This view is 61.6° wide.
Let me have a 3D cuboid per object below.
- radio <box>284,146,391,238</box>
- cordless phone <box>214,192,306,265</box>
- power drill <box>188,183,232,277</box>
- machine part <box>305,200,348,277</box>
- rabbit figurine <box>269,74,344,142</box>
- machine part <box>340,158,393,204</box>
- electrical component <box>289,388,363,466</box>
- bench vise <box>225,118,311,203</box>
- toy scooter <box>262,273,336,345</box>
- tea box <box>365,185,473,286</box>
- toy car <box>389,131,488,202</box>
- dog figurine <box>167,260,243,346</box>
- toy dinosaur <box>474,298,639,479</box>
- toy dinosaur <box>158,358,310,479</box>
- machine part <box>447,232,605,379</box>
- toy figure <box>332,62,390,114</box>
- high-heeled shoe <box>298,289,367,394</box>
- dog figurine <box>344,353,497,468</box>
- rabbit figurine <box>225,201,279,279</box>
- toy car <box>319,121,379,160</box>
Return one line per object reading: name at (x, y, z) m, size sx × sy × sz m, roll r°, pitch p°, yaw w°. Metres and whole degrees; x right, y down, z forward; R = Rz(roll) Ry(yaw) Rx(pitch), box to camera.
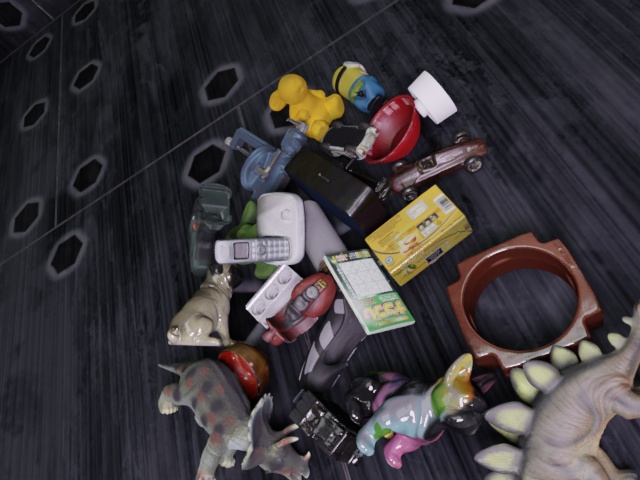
radio at (0.037, -0.096, 1.115) m, size 0.073 × 0.131 × 0.230 m, roll -48°, pitch 50°, yaw -2°
cordless phone at (-0.122, -0.021, 1.064) m, size 0.089 × 0.184 × 0.146 m, roll -166°, pitch 74°, yaw -64°
power drill at (-0.265, -0.047, 1.247) m, size 0.207 × 0.086 × 0.232 m, roll -45°, pitch 43°, yaw 51°
machine part at (-0.002, -0.003, 1.119) m, size 0.079 × 0.079 × 0.243 m, roll -36°, pitch 52°, yaw 8°
rabbit figurine at (-0.043, -0.335, 1.277) m, size 0.163 × 0.173 × 0.122 m, roll 33°, pitch 87°, yaw 35°
machine part at (0.093, -0.124, 1.132) m, size 0.039 × 0.084 × 0.139 m, roll -35°, pitch 44°, yaw -20°
electrical component at (0.012, 0.310, 0.906) m, size 0.134 × 0.114 × 0.058 m, roll 35°, pitch 82°, yaw 38°
bench vise at (-0.130, -0.204, 1.266) m, size 0.241 × 0.129 × 0.223 m, roll 35°, pitch 112°, yaw 27°
toy scooter at (-0.048, 0.139, 1.011) m, size 0.075 × 0.135 × 0.184 m, roll 44°, pitch 106°, yaw 12°
tea box at (0.182, -0.008, 0.996) m, size 0.169 × 0.068 × 0.098 m, roll -37°, pitch 53°, yaw 7°
toy car at (0.233, -0.152, 1.083) m, size 0.202 × 0.053 × 0.089 m, roll -24°, pitch 50°, yaw 19°
dog figurine at (-0.243, 0.125, 1.119) m, size 0.121 × 0.172 × 0.190 m, roll -3°, pitch 79°, yaw 18°
toy dinosaur at (0.322, 0.280, 0.722) m, size 0.199 × 0.105 × 0.471 m, roll 26°, pitch 94°, yaw 27°
toy dinosaur at (-0.190, 0.299, 0.996) m, size 0.405 × 0.131 × 0.192 m, roll 40°, pitch 104°, yaw 33°
machine part at (0.323, 0.105, 0.858) m, size 0.201 × 0.087 × 0.201 m, roll -26°, pitch 51°, yaw 15°
toy figure at (0.092, -0.355, 1.266) m, size 0.089 × 0.082 × 0.180 m, roll -35°, pitch 53°, yaw 6°
high-heeled shoe at (0.029, 0.171, 1.023) m, size 0.145 × 0.086 × 0.249 m, roll -35°, pitch 28°, yaw 46°
dog figurine at (0.157, 0.241, 0.834) m, size 0.219 × 0.108 × 0.192 m, roll -40°, pitch 30°, yaw 14°
rabbit figurine at (-0.157, -0.005, 1.192) m, size 0.170 × 0.121 × 0.159 m, roll 5°, pitch 72°, yaw 49°
toy car at (0.063, -0.219, 1.186) m, size 0.073 × 0.056 × 0.202 m, roll -59°, pitch 30°, yaw -4°
